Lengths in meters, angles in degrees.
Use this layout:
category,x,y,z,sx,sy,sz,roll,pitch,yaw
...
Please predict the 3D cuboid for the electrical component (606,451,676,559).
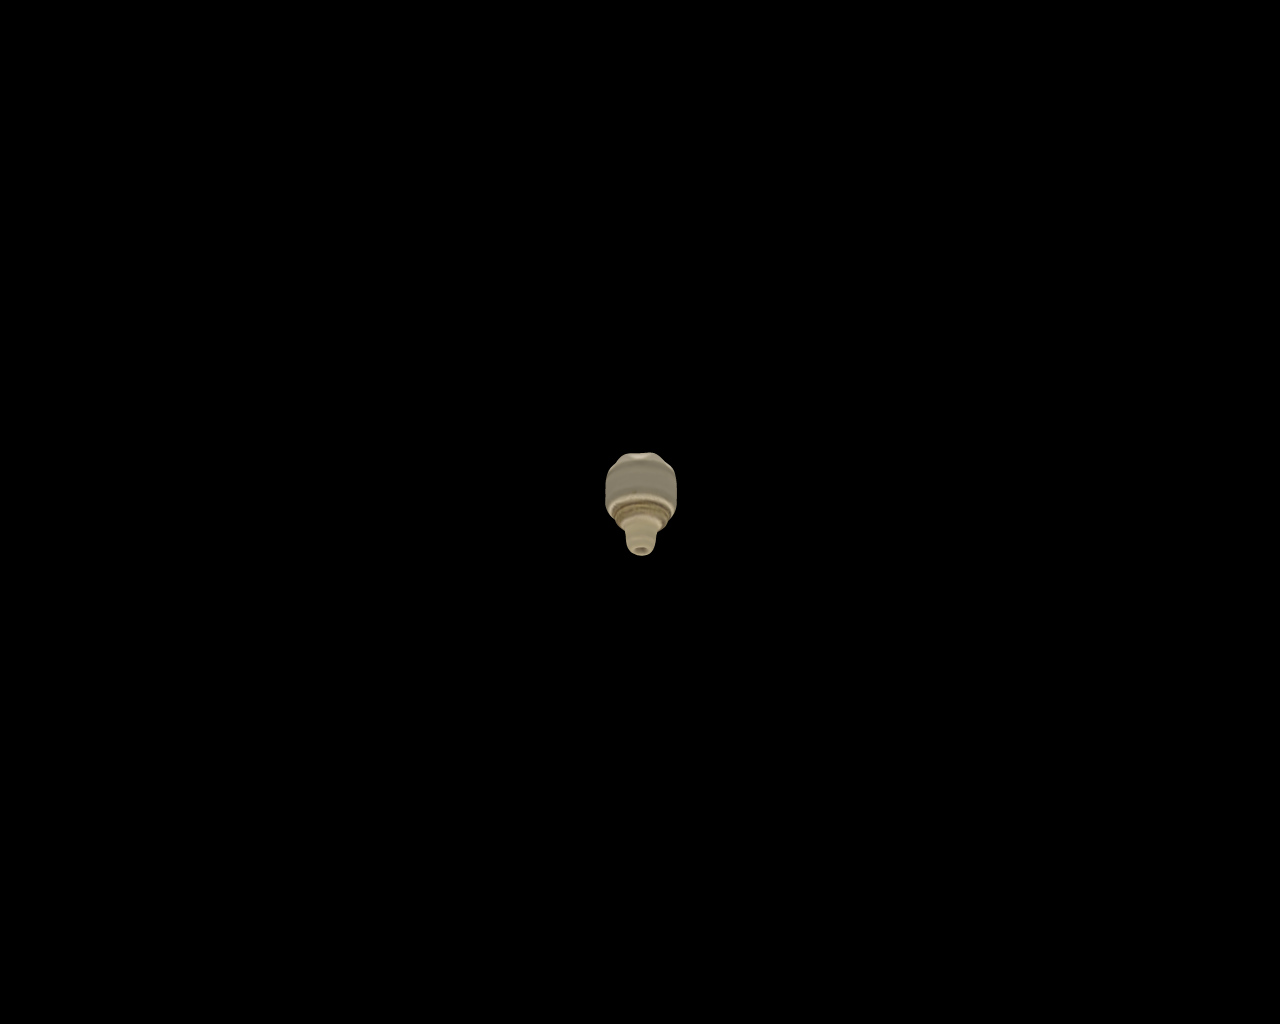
category,x,y,z,sx,sy,sz,roll,pitch,yaw
electrical component,0.001,-0.003,0.650,0.043,0.062,0.043,0,-31,0
